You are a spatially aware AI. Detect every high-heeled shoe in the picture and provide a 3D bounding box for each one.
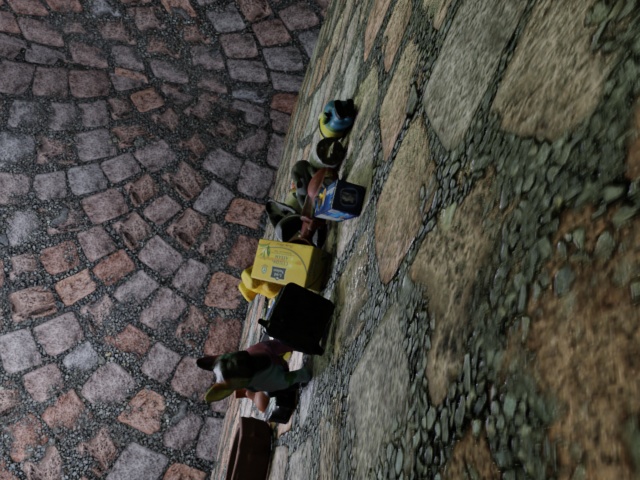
[{"bbox_3d":[-0.109,-0.066,1.405,0.086,0.145,0.248,-48,-8,3],"label":"high-heeled shoe"}]

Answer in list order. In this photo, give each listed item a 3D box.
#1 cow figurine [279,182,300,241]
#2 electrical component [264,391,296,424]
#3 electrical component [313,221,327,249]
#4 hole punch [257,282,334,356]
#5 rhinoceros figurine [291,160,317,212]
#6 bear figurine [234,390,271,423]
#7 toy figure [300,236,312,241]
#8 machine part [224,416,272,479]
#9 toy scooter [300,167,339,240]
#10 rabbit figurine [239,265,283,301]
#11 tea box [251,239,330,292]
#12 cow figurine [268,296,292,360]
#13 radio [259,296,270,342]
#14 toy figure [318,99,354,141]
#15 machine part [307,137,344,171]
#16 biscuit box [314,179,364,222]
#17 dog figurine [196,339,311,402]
[{"bbox_3d":[-0.066,-0.068,1.578,0.195,0.127,0.085,-62,10,-3],"label":"cow figurine"},{"bbox_3d":[-0.092,0.379,1.226,0.075,0.048,0.119,-87,15,-52],"label":"electrical component"},{"bbox_3d":[-0.003,-0.004,1.348,0.063,0.021,0.094,-94,21,-61],"label":"electrical component"},{"bbox_3d":[-0.046,0.155,1.064,0.116,0.142,0.092,-64,9,-12],"label":"hole punch"},{"bbox_3d":[-0.037,-0.119,1.430,0.112,0.073,0.190,48,158,47],"label":"rhinoceros figurine"},{"bbox_3d":[-0.160,0.386,1.389,0.196,0.132,0.120,-121,40,-85],"label":"bear figurine"},{"bbox_3d":[-0.039,0.030,1.414,0.064,0.057,0.154,-41,27,32],"label":"toy figure"},{"bbox_3d":[-0.186,0.573,1.378,0.201,0.087,0.201,-170,93,-79],"label":"machine part"},{"bbox_3d":[-0.004,-0.080,1.263,0.135,0.075,0.183,-87,16,-78],"label":"toy scooter"},{"bbox_3d":[-0.122,0.141,1.500,0.162,0.173,0.121,-26,-27,-38],"label":"rabbit figurine"},{"bbox_3d":[-0.070,0.057,1.234,0.170,0.068,0.098,6,80,37],"label":"tea box"},{"bbox_3d":[-0.104,0.220,1.408,0.098,0.068,0.167,-87,-1,-80],"label":"cow figurine"},{"bbox_3d":[-0.132,0.215,1.616,0.131,0.073,0.230,114,167,-45],"label":"radio"},{"bbox_3d":[0.039,-0.306,1.379,0.180,0.082,0.089,179,108,-78],"label":"toy figure"},{"bbox_3d":[0.007,-0.207,1.423,0.243,0.079,0.079,135,148,-73],"label":"machine part"},{"bbox_3d":[0.037,-0.078,1.113,0.203,0.059,0.062,170,114,-79],"label":"biscuit box"},{"bbox_3d":[-0.146,0.269,1.090,0.191,0.219,0.108,-45,56,50],"label":"dog figurine"}]
